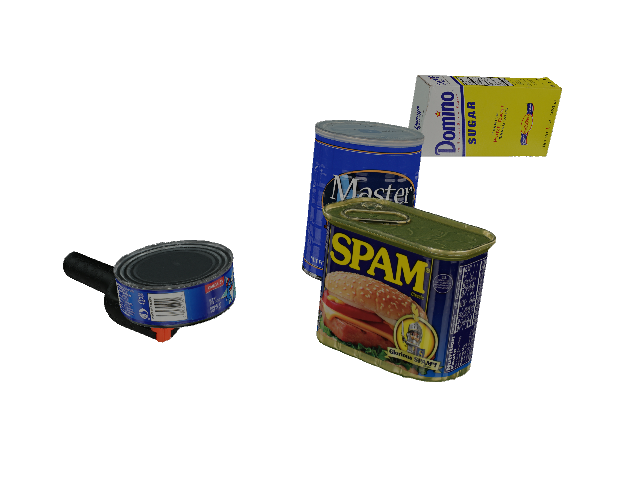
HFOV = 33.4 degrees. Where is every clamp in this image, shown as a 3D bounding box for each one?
[{"bbox_3d":[-0.155,0.042,0.980,0.120,0.039,0.172,-15,30,-26],"label":"clamp"}]

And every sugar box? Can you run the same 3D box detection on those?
[{"bbox_3d":[0.197,-0.149,1.288,0.176,0.093,0.048,-4,28,-20],"label":"sugar box"}]

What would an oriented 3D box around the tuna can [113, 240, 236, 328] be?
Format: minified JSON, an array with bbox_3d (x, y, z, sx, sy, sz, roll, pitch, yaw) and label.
[{"bbox_3d":[-0.104,0.031,0.768,0.086,0.034,0.086,-4,22,1],"label":"tuna can"}]

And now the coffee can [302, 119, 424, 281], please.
[{"bbox_3d":[0.039,-0.036,1.011,0.103,0.140,0.103,5,15,-2],"label":"coffee can"}]

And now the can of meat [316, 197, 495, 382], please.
[{"bbox_3d":[0.047,0.028,0.633,0.102,0.084,0.057,19,23,36],"label":"can of meat"}]
